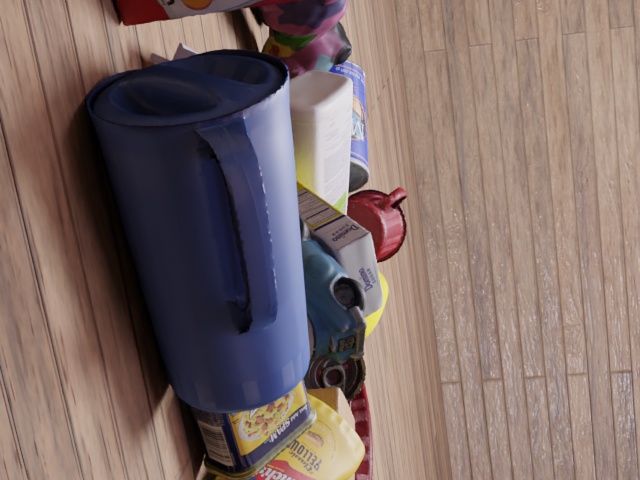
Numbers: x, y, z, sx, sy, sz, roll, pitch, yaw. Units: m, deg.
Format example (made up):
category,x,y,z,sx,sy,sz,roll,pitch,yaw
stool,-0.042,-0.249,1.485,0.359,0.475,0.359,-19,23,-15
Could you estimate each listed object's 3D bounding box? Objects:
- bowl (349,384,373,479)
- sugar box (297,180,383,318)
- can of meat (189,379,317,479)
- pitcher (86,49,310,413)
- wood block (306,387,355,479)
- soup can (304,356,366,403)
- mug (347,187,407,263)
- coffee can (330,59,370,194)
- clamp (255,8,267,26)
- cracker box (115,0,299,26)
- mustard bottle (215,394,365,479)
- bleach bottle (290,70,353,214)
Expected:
category,x,y,z,sx,sy,sz,roll,pitch,yaw
bowl,0.028,0.248,1.347,0.162,0.055,0.162,-5,90,-80
sugar box,-0.007,0.001,1.054,0.176,0.048,0.093,35,-33,46
can of meat,-0.057,0.129,0.862,0.101,0.058,0.084,-36,124,-37
pitcher,-0.070,0.002,0.740,0.149,0.145,0.243,-54,143,-53
wood block,-0.017,0.253,1.006,0.090,0.091,0.206,69,19,-56
soup can,-0.003,0.125,1.107,0.102,0.068,0.068,-152,-128,-67
mug,0.059,-0.020,1.284,0.093,0.117,0.081,51,18,7
coffee can,0.007,-0.137,1.299,0.102,0.103,0.140,62,25,-65
clamp,-0.048,-0.284,1.257,0.171,0.039,0.120,-68,145,-61
cracker box,-0.052,-0.248,0.730,0.072,0.214,0.164,-86,166,-49
mustard bottle,-0.038,0.212,0.891,0.058,0.096,0.191,-51,180,40
bleach bottle,-0.007,-0.051,1.162,0.102,0.068,0.251,-43,141,-47
